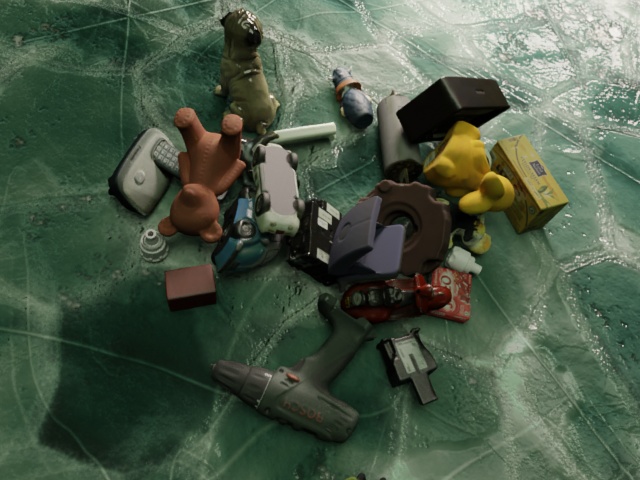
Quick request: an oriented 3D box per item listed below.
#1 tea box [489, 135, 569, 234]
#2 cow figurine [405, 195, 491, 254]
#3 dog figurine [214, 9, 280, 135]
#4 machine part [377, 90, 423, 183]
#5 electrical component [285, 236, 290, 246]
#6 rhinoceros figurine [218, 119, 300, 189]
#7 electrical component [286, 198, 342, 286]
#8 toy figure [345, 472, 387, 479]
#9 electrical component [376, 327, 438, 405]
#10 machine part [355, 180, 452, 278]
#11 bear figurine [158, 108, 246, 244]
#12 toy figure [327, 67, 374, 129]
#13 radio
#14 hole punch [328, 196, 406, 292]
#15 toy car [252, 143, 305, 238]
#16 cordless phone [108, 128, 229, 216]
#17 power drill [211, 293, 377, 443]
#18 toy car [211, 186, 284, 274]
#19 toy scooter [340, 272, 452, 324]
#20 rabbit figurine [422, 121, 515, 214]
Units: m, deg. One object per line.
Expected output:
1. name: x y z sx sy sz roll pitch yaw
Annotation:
1. tea box: 0.397 -0.110 1.059 0.068 0.098 0.170 -16 66 -17
2. cow figurine: 0.245 -0.034 0.989 0.167 0.098 0.068 18 55 3
3. dog figurine: -0.134 -0.315 1.026 0.121 0.190 0.172 -32 73 -24
4. machine part: 0.159 -0.204 1.079 0.079 0.079 0.243 3 61 -9
5. electrical component: -0.055 -0.039 0.957 0.021 0.063 0.094 -1 60 -2
6. rhinoceros figurine: -0.118 -0.148 1.002 0.190 0.073 0.112 31 59 8
7. electrical component: -0.002 -0.003 0.919 0.058 0.114 0.134 -16 54 32
8. toy figure: 0.017 0.373 0.727 0.180 0.089 0.082 -10 56 -13
9. electrical component: 0.149 0.207 0.866 0.075 0.047 0.119 -17 66 -18
10. machine part: 0.140 -0.019 0.932 0.180 0.056 0.179 -2 85 23
11. bear figurine: -0.200 -0.102 0.891 0.120 0.131 0.196 11 59 6
12. toy figure: 0.064 -0.301 1.130 0.064 0.057 0.154 -9 58 -21
13. radio: 0.261 -0.252 1.049 0.229 0.131 0.073 -15 77 -47
14. hole punch: 0.064 0.002 0.853 0.116 0.092 0.142 -11 50 30
15. toy car: -0.073 -0.089 0.896 0.073 0.056 0.202 9 46 -20
16. cordless phone: -0.264 -0.095 0.953 0.184 0.089 0.146 30 58 -15
17. power drill: -0.022 0.184 0.829 0.232 0.086 0.207 32 59 6
18. toy car: -0.115 -0.008 0.918 0.103 0.109 0.162 27 44 -21
19. toy scooter: 0.123 0.092 0.859 0.184 0.135 0.075 -5 78 3
20. rabbit figurine: 0.281 -0.111 0.956 0.173 0.122 0.162 36 22 -12
